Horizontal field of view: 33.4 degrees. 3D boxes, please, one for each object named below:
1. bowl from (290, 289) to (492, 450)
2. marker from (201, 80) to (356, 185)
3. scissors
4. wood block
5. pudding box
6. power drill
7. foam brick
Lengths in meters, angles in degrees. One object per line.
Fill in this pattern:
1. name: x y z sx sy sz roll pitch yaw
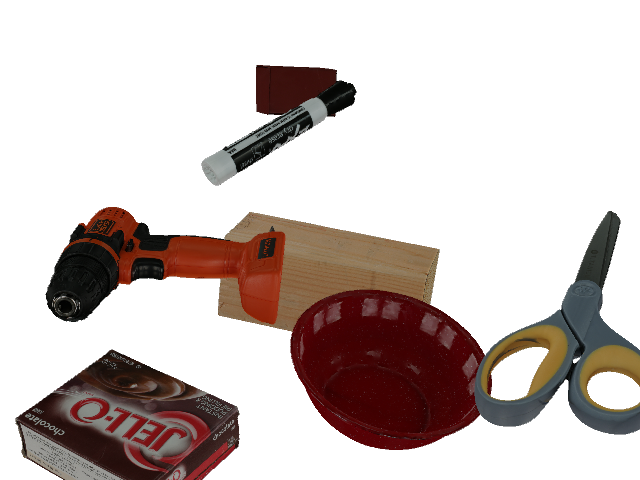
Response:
1. bowl: 0.051 0.112 0.845 0.162 0.055 0.162 9 37 -7
2. marker: -0.025 -0.073 0.707 0.121 0.020 0.020 -34 14 -23
3. scissors: 0.155 0.041 0.567 0.096 0.016 0.201 18 39 34
4. wood block: 0.008 0.043 1.095 0.206 0.091 0.090 12 22 11
5. pudding box: -0.122 0.123 0.682 0.114 0.039 0.089 17 33 29
6. power drill: -0.126 0.026 0.905 0.187 0.057 0.184 8 23 -1
7. foam brick: -0.027 -0.162 1.155 0.078 0.051 0.053 -1 11 -19
